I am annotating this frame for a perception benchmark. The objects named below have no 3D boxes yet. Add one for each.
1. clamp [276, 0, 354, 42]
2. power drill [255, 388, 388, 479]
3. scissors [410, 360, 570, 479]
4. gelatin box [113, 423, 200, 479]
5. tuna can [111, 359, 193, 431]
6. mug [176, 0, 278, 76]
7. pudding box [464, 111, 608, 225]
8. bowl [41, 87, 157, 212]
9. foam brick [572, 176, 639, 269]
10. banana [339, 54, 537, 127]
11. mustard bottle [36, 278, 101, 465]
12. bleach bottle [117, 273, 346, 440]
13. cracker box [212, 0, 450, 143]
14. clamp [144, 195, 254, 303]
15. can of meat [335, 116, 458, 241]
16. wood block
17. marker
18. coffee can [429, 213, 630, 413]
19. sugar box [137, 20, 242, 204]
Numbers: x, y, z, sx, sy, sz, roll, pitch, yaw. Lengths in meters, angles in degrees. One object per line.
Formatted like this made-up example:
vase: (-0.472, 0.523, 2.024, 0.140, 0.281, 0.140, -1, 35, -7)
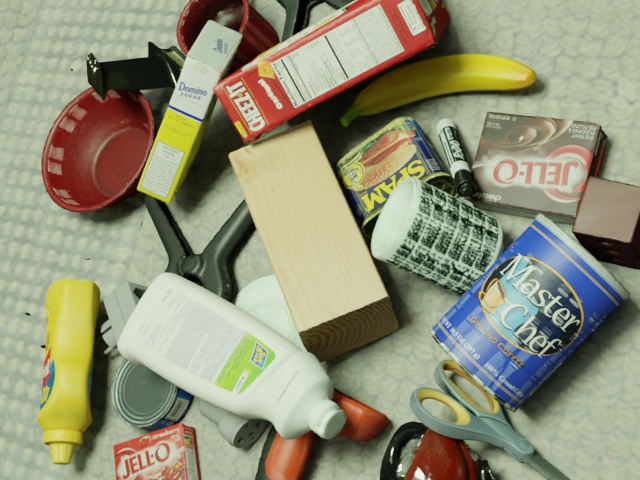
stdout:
clamp: (-0.019, -0.266, 1.185, 0.120, 0.039, 0.171, -32, 62, 10)
power drill: (-0.012, 0.230, 0.987, 0.185, 0.057, 0.187, 25, 85, 33)
scissors: (0.153, 0.178, 0.905, 0.202, 0.096, 0.016, 49, 134, 35)
gelatin box: (-0.167, 0.235, 1.088, 0.089, 0.030, 0.073, -20, 63, 21)
tuna can: (-0.175, 0.156, 1.119, 0.086, 0.033, 0.086, -10, 67, 26)
mug: (-0.099, -0.237, 1.191, 0.093, 0.081, 0.117, -9, 68, 26)
pudding box: (0.200, -0.067, 0.988, 0.114, 0.039, 0.090, 10, 79, 32)
bowl: (-0.244, -0.100, 1.237, 0.162, 0.055, 0.162, -11, 67, 26)
foam brick: (0.256, -0.013, 0.914, 0.053, 0.078, 0.051, 15, 78, 32)
banana: (0.117, -0.153, 1.062, 0.198, 0.037, 0.069, -13, 49, 20)
mustard bottle: (-0.271, 0.144, 1.147, 0.096, 0.058, 0.191, 139, 134, -62)
bleach bottle: (-0.079, 0.122, 0.998, 0.251, 0.068, 0.102, 28, 87, 38)
cracker box: (0.017, -0.186, 1.061, 0.214, 0.164, 0.072, -26, 102, 19)
clamp: (-0.139, 0.027, 1.144, 0.165, 0.036, 0.210, 2, 70, 30)
can of meat: (0.073, -0.059, 1.047, 0.102, 0.057, 0.084, -34, 56, 14)
wood block: (-0.007, 0.002, 1.035, 0.091, 0.090, 0.206, -23, 62, 0)
marker: (0.129, -0.078, 1.012, 0.020, 0.020, 0.121, -31, 32, 16)
coffee can: (0.178, 0.062, 0.915, 0.140, 0.102, 0.103, -47, 57, 6)
sugar box: (-0.137, -0.134, 1.125, 0.176, 0.048, 0.093, -60, 8, 35)
